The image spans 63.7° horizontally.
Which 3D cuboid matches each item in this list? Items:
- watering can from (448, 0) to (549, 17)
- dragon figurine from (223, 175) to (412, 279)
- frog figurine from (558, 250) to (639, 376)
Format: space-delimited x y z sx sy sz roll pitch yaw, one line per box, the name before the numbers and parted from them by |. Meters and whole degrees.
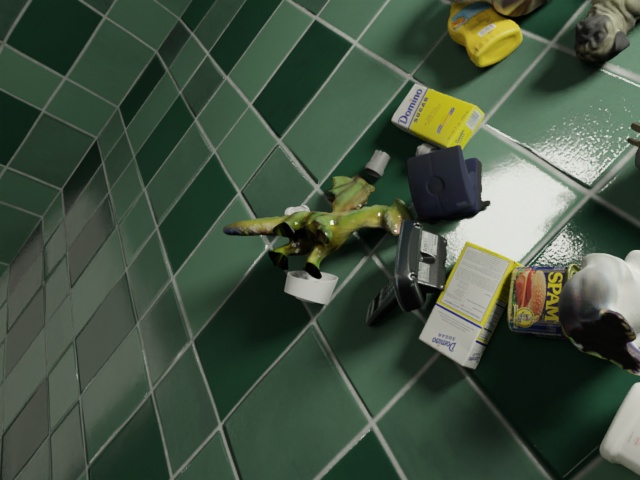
watering can | 0.394 -0.542 0.953 0.345 0.229 0.102 -29 -41 15
dragon figurine | 0.003 -0.053 1.050 0.412 0.119 0.247 16 46 38
frog figurine | 0.370 0.066 0.627 0.162 0.137 0.121 -48 10 -26
